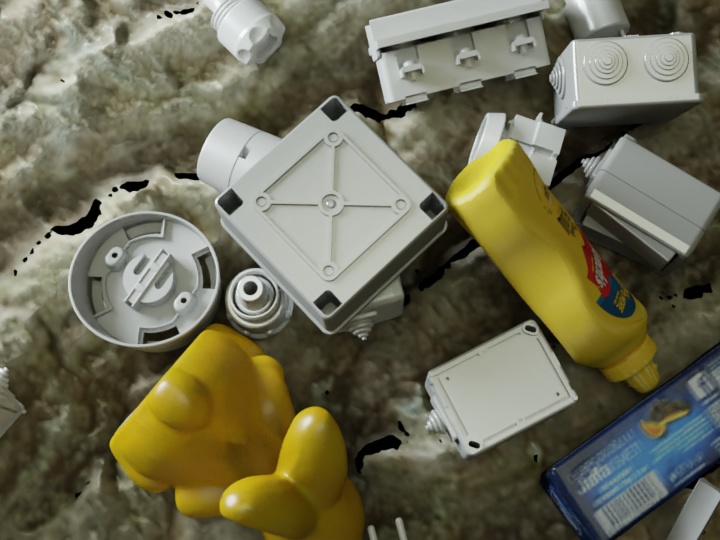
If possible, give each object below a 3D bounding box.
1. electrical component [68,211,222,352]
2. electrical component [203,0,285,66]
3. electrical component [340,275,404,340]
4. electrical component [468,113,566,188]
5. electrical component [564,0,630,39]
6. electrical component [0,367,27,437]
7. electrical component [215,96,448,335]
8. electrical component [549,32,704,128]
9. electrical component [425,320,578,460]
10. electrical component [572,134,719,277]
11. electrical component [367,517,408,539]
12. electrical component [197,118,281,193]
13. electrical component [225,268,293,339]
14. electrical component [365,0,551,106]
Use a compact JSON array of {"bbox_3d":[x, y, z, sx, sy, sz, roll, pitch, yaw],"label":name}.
[{"bbox_3d":[-0.144,0.009,0.741,0.099,0.064,0.099,0,76,1],"label":"electrical component"},{"bbox_3d":[-0.090,-0.185,0.799,0.043,0.043,0.062,-44,78,-9],"label":"electrical component"},{"bbox_3d":[0.000,0.000,0.741,0.061,0.061,0.096,-15,76,-3],"label":"electrical component"},{"bbox_3d":[0.110,-0.084,0.768,0.055,0.048,0.066,19,77,-2],"label":"electrical component"},{"bbox_3d":[0.171,-0.199,0.798,0.040,0.040,0.078,-17,76,-3],"label":"electrical component"},{"bbox_3d":[-0.277,0.097,0.724,0.061,0.061,0.096,38,80,10],"label":"electrical component"},{"bbox_3d":[-0.017,-0.034,0.687,0.109,0.056,0.108,-43,79,-9],"label":"electrical component"},{"bbox_3d":[0.183,-0.131,0.752,0.100,0.099,0.048,-3,89,1],"label":"electrical component"},{"bbox_3d":[0.086,0.085,0.718,0.096,0.061,0.061,-27,77,-5],"label":"electrical component"},{"bbox_3d":[0.191,-0.044,0.747,0.096,0.061,0.061,33,79,9],"label":"electrical component"},{"bbox_3d":[0.025,0.200,0.693,0.066,0.047,0.076,-15,85,-2],"label":"electrical component"},{"bbox_3d":[-0.083,-0.076,0.767,0.047,0.055,0.055,26,78,11],"label":"electrical component"},{"bbox_3d":[-0.072,0.019,0.738,0.048,0.062,0.048,0,76,1],"label":"electrical component"},{"bbox_3d":[0.071,-0.161,0.777,0.121,0.078,0.063,-14,98,-2],"label":"electrical component"}]
